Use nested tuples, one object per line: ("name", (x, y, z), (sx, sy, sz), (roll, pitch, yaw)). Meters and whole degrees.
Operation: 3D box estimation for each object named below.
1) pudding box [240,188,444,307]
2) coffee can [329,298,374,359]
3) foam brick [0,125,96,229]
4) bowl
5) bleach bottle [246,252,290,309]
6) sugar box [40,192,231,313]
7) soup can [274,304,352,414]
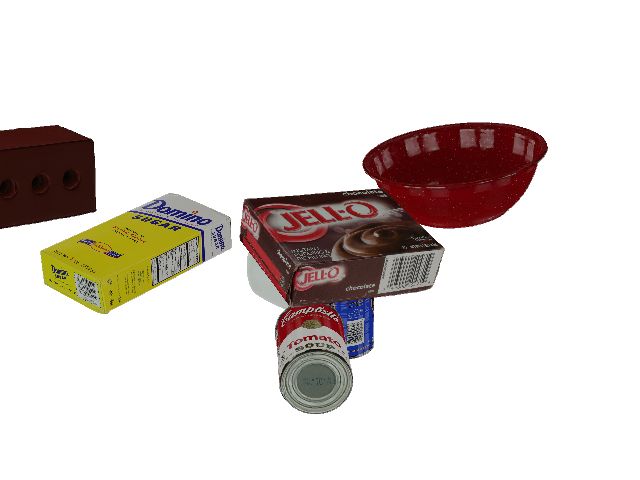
("pudding box", (0.013, 0.002, 0.725), (0.113, 0.039, 0.090), (-4, 32, -27))
("coffee can", (0.027, 0.084, 1.520), (0.103, 0.140, 0.103), (0, 22, 0))
("foam brick", (-0.196, -0.043, 0.708), (0.078, 0.053, 0.051), (-13, 25, -37))
("bowl", (0.121, -0.054, 0.944), (0.162, 0.055, 0.162), (-8, 23, 3))
("bleach bottle", (0.032, -0.003, 1.260), (0.103, 0.068, 0.250), (23, 39, 32))
("sugar box", (-0.183, 0.008, 1.079), (0.093, 0.048, 0.175), (22, 38, 33))
("soup can", (-0.008, 0.108, 0.995), (0.068, 0.068, 0.102), (0, 23, -4))
